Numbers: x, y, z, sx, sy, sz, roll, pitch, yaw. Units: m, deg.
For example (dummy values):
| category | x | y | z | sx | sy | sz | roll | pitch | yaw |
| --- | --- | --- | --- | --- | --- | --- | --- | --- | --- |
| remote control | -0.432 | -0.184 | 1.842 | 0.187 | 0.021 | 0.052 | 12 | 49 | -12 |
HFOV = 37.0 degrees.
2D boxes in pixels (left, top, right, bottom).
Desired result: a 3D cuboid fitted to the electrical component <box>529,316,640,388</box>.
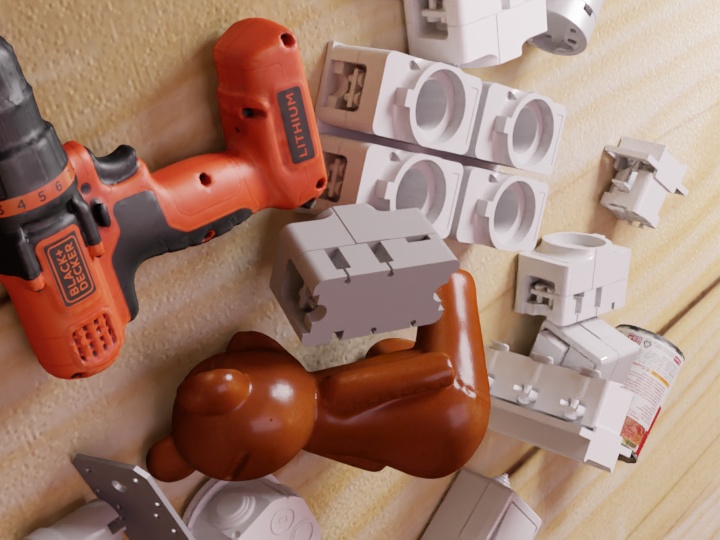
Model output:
| category | x | y | z | sx | sy | sz | roll | pitch | yaw |
| --- | --- | --- | --- | --- | --- | --- | --- | --- | --- |
| electrical component | 0.166 | 0.088 | 0.855 | 0.061 | 0.062 | 0.096 | -12 | 130 | -42 |

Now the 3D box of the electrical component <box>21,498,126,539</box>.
| category | x | y | z | sx | sy | sz | roll | pitch | yaw |
| --- | --- | --- | --- | --- | --- | --- | --- | --- | --- |
| electrical component | -0.153 | 0.150 | 0.579 | 0.046 | 0.040 | 0.040 | -31 | 124 | -43 |

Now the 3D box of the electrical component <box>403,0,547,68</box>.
| category | x | y | z | sx | sy | sz | roll | pitch | yaw |
| --- | --- | --- | --- | --- | --- | --- | --- | --- | --- |
| electrical component | 0.076 | -0.166 | 0.699 | 0.089 | 0.050 | 0.055 | -28 | 121 | -37 |

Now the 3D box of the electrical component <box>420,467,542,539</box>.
| category | x | y | z | sx | sy | sz | roll | pitch | yaw |
| --- | --- | --- | --- | --- | --- | --- | --- | --- | --- |
| electrical component | 0.098 | 0.203 | 0.835 | 0.096 | 0.061 | 0.061 | -57 | 135 | -16 |

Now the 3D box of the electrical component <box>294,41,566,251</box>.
| category | x | y | z | sx | sy | sz | roll | pitch | yaw |
| --- | --- | --- | --- | --- | --- | --- | --- | --- | --- |
| electrical component | 0.055 | -0.074 | 0.701 | 0.186 | 0.060 | 0.105 | 5 | 99 | -46 |

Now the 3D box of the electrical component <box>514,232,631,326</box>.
| category | x | y | z | sx | sy | sz | roll | pitch | yaw |
| --- | --- | --- | --- | --- | --- | --- | --- | --- | --- |
| electrical component | 0.169 | 0.003 | 0.849 | 0.089 | 0.050 | 0.055 | -13 | 112 | -43 |

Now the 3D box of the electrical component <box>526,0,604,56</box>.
| category | x | y | z | sx | sy | sz | roll | pitch | yaw |
| --- | --- | --- | --- | --- | --- | --- | --- | --- | --- |
| electrical component | 0.143 | -0.186 | 0.758 | 0.055 | 0.055 | 0.047 | 40 | 70 | -45 |

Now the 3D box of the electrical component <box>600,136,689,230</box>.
| category | x | y | z | sx | sy | sz | roll | pitch | yaw |
| --- | --- | --- | --- | --- | --- | --- | --- | --- | --- |
| electrical component | 0.235 | -0.071 | 0.899 | 0.081 | 0.042 | 0.063 | 27 | 87 | -46 |

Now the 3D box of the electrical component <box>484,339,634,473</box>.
| category | x | y | z | sx | sy | sz | roll | pitch | yaw |
| --- | --- | --- | --- | --- | --- | --- | --- | --- | --- |
| electrical component | 0.134 | 0.097 | 0.793 | 0.079 | 0.121 | 0.063 | 28 | 80 | -46 |

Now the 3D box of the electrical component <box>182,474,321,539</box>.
| category | x | y | z | sx | sy | sz | roll | pitch | yaw |
| --- | --- | --- | --- | --- | --- | --- | --- | --- | --- |
| electrical component | -0.068 | 0.165 | 0.662 | 0.080 | 0.051 | 0.080 | -17 | 115 | -41 |

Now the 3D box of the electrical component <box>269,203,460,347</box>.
| category | x | y | z | sx | sy | sz | roll | pitch | yaw |
| --- | --- | --- | --- | --- | --- | --- | --- | --- | --- |
| electrical component | 0.000 | 0.000 | 0.605 | 0.089 | 0.055 | 0.050 | -9 | 135 | -27 |
